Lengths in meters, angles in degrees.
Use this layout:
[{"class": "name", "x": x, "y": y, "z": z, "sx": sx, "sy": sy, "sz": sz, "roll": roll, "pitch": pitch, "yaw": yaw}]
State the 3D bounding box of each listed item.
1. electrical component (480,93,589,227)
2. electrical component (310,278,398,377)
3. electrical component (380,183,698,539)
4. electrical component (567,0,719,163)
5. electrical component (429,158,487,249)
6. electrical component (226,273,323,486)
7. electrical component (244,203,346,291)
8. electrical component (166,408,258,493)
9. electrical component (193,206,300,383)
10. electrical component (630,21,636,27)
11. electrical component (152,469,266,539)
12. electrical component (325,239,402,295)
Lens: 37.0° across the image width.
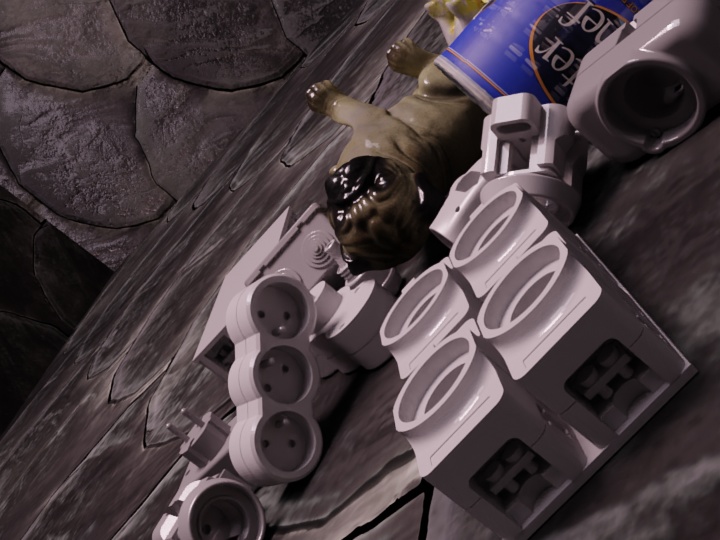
[{"class": "electrical component", "x": 0.100, "y": -0.057, "z": 0.624, "sx": 0.058, "sy": 0.078, "sz": 0.057, "roll": -6, "pitch": 63, "yaw": 31}, {"class": "electrical component", "x": -0.023, "y": 0.033, "z": 0.775, "sx": 0.052, "sy": 0.074, "sz": 0.138, "roll": -56, "pitch": 15, "yaw": -21}, {"class": "electrical component", "x": 0.070, "y": 0.031, "z": 0.509, "sx": 0.105, "sy": 0.060, "sz": 0.186, "roll": -48, "pitch": 14, "yaw": 12}, {"class": "electrical component", "x": 0.162, "y": -0.105, "z": 0.584, "sx": 0.095, "sy": 0.054, "sz": 0.059, "roll": -38, "pitch": 19, "yaw": 43}, {"class": "electrical component", "x": 0.082, "y": -0.045, "z": 0.708, "sx": 0.077, "sy": 0.043, "sz": 0.079, "roll": -51, "pitch": 13, "yaw": -2}, {"class": "electrical component", "x": -0.066, "y": 0.078, "z": 0.734, "sx": 0.074, "sy": 0.052, "sz": 0.138, "roll": -28, "pitch": 61, "yaw": 57}, {"class": "electrical component", "x": -0.032, "y": -0.001, "z": 0.872, "sx": 0.099, "sy": 0.048, "sz": 0.100, "roll": -48, "pitch": -20, "yaw": 11}, {"class": "electrical component", "x": -0.105, "y": 0.129, "z": 0.782, "sx": 0.083, "sy": 0.076, "sz": 0.047, "roll": -44, "pitch": 15, "yaw": 25}, {"class": "electrical component", "x": -0.087, "y": 0.026, "z": 1.027, "sx": 0.105, "sy": 0.060, "sz": 0.186, "roll": -46, "pitch": 14, "yaw": 19}, {"class": "electrical component", "x": 0.178, "y": -0.133, "z": 0.628, "sx": 0.062, "sy": 0.043, "sz": 0.043, "roll": -36, "pitch": 20, "yaw": 44}, {"class": "electrical component", "x": -0.095, "y": 0.166, "z": 0.693, "sx": 0.057, "sy": 0.058, "sz": 0.078, "roll": -35, "pitch": 21, "yaw": 57}, {"class": "electrical component", "x": 0.000, "y": 0.000, "z": 0.812, "sx": 0.035, "sy": 0.061, "sz": 0.035, "roll": -47, "pitch": 13, "yaw": 15}]
